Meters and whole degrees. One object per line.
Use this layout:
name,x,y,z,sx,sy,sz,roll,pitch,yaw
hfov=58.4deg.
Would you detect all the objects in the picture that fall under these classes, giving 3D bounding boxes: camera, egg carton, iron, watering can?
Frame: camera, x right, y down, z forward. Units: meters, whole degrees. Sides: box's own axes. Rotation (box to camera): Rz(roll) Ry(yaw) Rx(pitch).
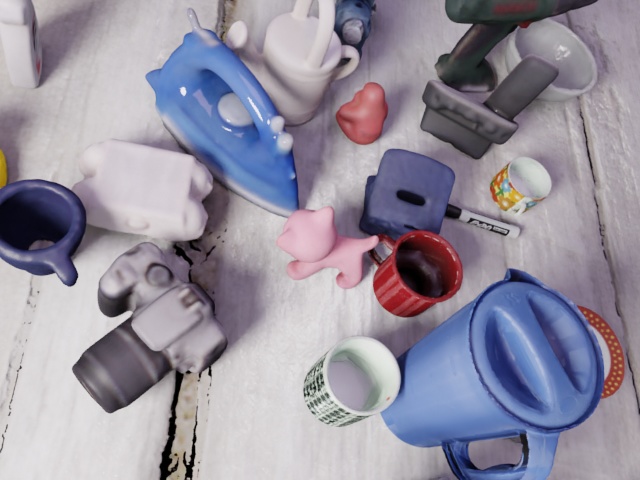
camera,-0.181,0.091,0.571,0.143,0.100,0.137,46,59,7
egg carton,-0.201,-0.054,0.654,0.150,0.069,0.107,10,62,-14
iron,-0.095,-0.152,0.698,0.119,0.141,0.258,-38,81,-30
watering can,-0.030,-0.242,0.735,0.173,0.194,0.101,-25,75,-28

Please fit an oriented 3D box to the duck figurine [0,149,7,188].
duck figurine,-0.380,-0.096,0.603,0.078,0.086,0.104,-30,77,-29

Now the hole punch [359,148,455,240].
hole punch,0.116,-0.053,0.752,0.109,0.091,0.101,17,60,-11

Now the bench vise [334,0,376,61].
bench vise,0.077,-0.379,0.825,0.122,0.219,0.207,-1,65,-19

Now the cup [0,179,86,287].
cup,-0.277,0.008,0.582,0.092,0.095,0.117,-31,78,-29

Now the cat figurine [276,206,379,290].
cat figurine,0.006,0.002,0.670,0.128,0.117,0.067,8,62,-15

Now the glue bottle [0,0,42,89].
glue bottle,-0.342,-0.254,0.644,0.037,0.173,0.078,-3,66,-20

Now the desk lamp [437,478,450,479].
desk lamp,0.090,0.275,0.508,0.204,0.213,0.118,-9,68,-23

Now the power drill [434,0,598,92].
power drill,0.278,-0.322,0.874,0.230,0.208,0.075,-4,66,-21

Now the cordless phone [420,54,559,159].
cordless phone,0.237,-0.216,0.821,0.148,0.185,0.094,23,59,-7

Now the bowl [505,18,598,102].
bowl,0.378,-0.293,0.973,0.168,0.074,0.167,8,62,-15

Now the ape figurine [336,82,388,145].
ape figurine,0.065,-0.183,0.799,0.078,0.092,0.076,0,64,-19
